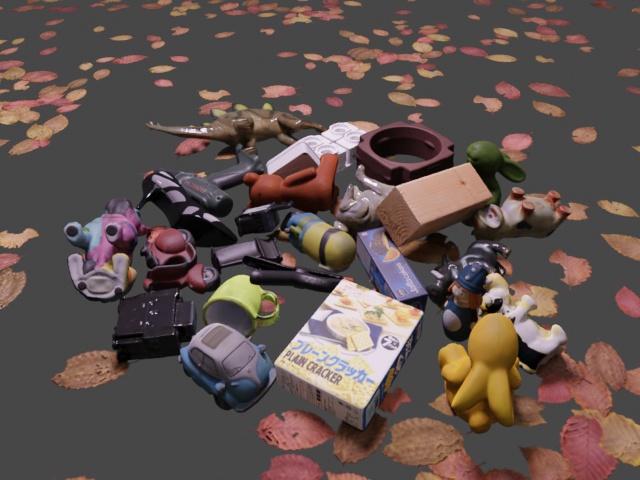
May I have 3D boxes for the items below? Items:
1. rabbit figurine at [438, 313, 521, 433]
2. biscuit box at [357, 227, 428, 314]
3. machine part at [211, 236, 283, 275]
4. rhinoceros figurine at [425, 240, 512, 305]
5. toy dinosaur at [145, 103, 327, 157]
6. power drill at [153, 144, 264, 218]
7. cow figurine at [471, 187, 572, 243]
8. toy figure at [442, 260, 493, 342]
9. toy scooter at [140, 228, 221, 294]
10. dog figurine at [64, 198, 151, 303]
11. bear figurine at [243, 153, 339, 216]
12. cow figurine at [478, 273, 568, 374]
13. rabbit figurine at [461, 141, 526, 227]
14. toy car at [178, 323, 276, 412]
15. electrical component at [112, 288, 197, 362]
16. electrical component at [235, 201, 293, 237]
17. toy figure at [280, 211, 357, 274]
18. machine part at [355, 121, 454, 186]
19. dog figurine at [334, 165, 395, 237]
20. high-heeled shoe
[{"bbox_3d":[0.233,0.185,0.774,0.122,0.173,0.162,16,39,14],"label":"rabbit figurine"},{"bbox_3d":[0.131,0.061,1.009,0.063,0.059,0.203,-13,42,-13],"label":"biscuit box"},{"bbox_3d":[-0.147,0.030,1.072,0.139,0.039,0.084,-10,46,-12],"label":"machine part"},{"bbox_3d":[0.274,0.057,0.999,0.112,0.073,0.190,32,50,32],"label":"rhinoceros figurine"},{"bbox_3d":[-0.201,-0.289,1.397,0.471,0.105,0.199,-5,29,-23],"label":"toy dinosaur"},{"bbox_3d":[-0.250,-0.150,1.256,0.207,0.085,0.232,-29,48,-34],"label":"power drill"},{"bbox_3d":[0.392,-0.038,1.088,0.195,0.127,0.086,0,43,-22],"label":"cow figurine"},{"bbox_3d":[0.239,0.103,0.883,0.064,0.154,0.058,16,41,18],"label":"toy figure"},{"bbox_3d":[-0.285,0.047,1.019,0.135,0.075,0.184,-16,44,-35],"label":"toy scooter"},{"bbox_3d":[-0.400,0.015,1.057,0.109,0.191,0.219,-6,6,-1],"label":"dog figurine"},{"bbox_3d":[-0.062,-0.116,1.186,0.196,0.120,0.132,3,36,13],"label":"bear figurine"},{"bbox_3d":[0.316,0.137,0.892,0.098,0.068,0.167,-35,61,-10],"label":"cow figurine"},{"bbox_3d":[0.355,-0.132,1.145,0.159,0.170,0.121,-13,42,-12],"label":"rabbit figurine"},{"bbox_3d":[-0.149,0.182,0.843,0.162,0.102,0.109,29,48,28],"label":"toy car"},{"bbox_3d":[-0.282,0.143,0.927,0.134,0.058,0.115,-7,43,-6],"label":"electrical component"},{"bbox_3d":[-0.110,-0.047,1.117,0.119,0.047,0.075,-10,17,10],"label":"electrical component"},{"bbox_3d":[-0.005,-0.002,1.065,0.082,0.089,0.180,-33,51,-23],"label":"toy figure"},{"bbox_3d":[0.203,-0.196,1.291,0.201,0.087,0.202,-24,47,-24],"label":"machine part"},{"bbox_3d":[0.139,-0.048,1.115,0.191,0.121,0.172,24,69,7],"label":"dog figurine"},{"bbox_3d":[-0.274,-0.069,1.150,0.249,0.086,0.145,23,38,0],"label":"high-heeled shoe"}]
